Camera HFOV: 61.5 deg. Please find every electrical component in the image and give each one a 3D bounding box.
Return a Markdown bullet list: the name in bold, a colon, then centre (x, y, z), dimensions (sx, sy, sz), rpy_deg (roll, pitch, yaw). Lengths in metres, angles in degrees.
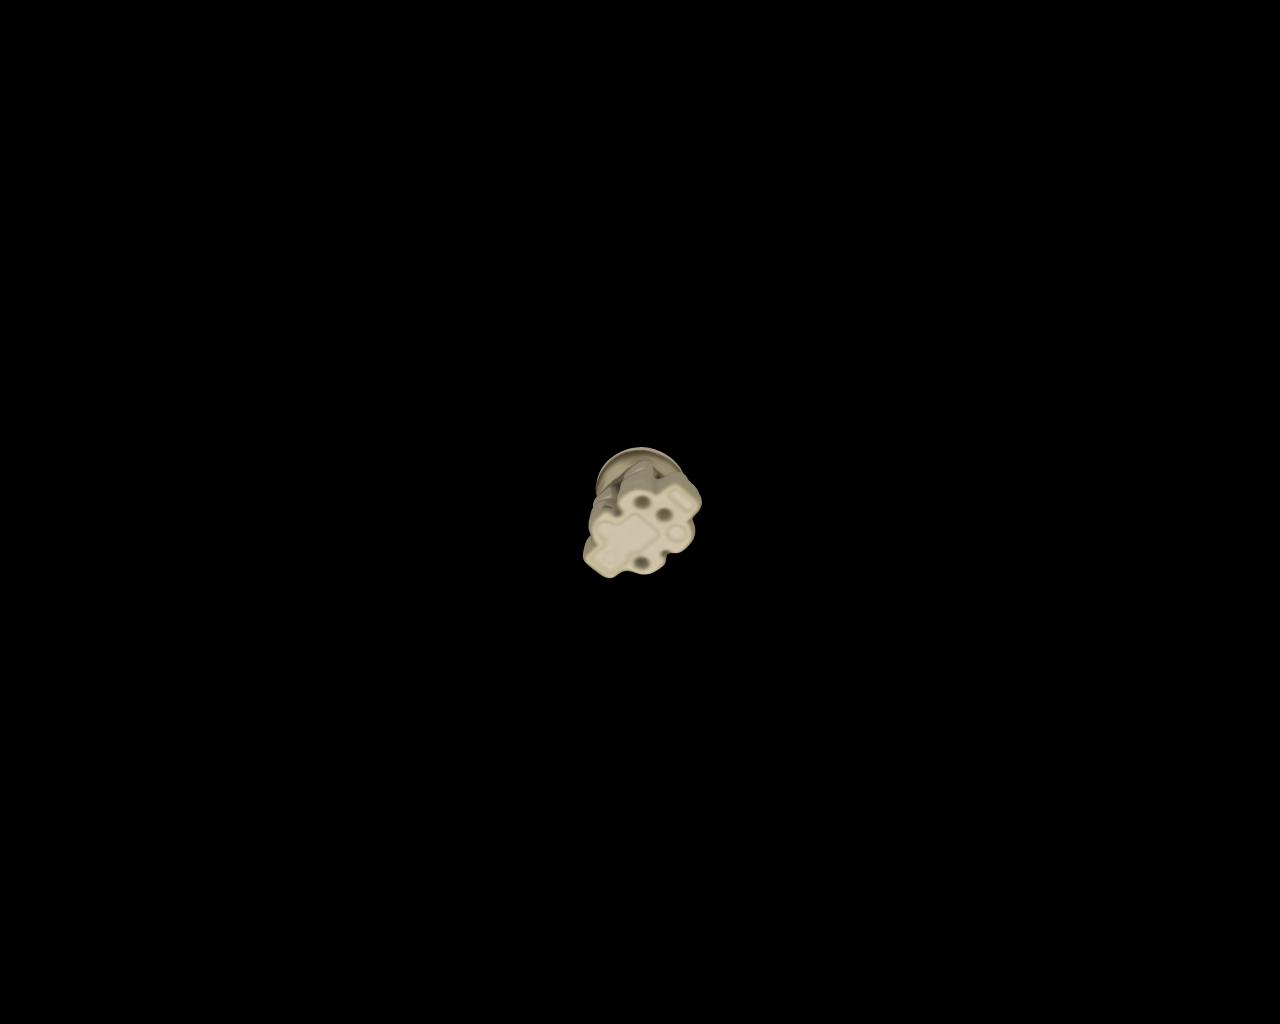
- **electrical component**: centre (0.001, -0.003, 0.650), dimensions (0.078, 0.058, 0.057), rpy_deg (-39, 24, 22)
